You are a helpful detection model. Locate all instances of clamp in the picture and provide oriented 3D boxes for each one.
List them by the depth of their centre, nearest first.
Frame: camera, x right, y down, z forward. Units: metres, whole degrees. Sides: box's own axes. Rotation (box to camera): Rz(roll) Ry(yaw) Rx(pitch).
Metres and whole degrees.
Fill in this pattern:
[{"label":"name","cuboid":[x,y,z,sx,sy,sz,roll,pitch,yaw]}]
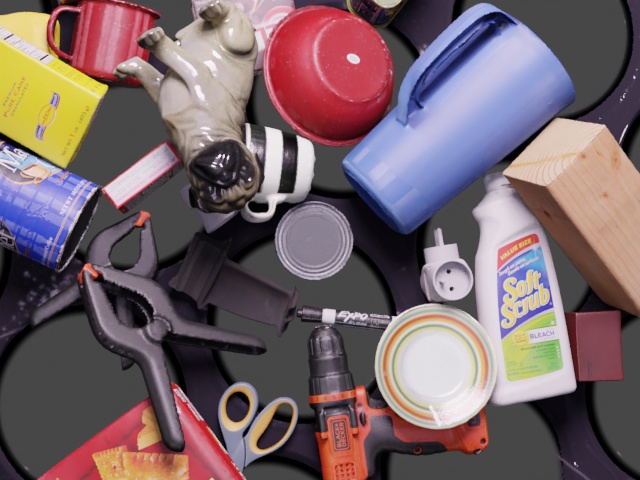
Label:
[{"label":"clamp","cuboid":[-0.164,0.097,1.117,0.210,0.036,0.164,47,50,4]},{"label":"clamp","cuboid":[-0.235,0.044,1.152,0.120,0.039,0.171,18,81,-14]}]

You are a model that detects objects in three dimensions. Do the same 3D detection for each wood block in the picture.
[{"label":"wood block","cuboid":[0.302,-0.022,1.139,0.090,0.091,0.206,-45,113,-7]}]

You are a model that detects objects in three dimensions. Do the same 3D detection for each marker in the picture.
[{"label":"marker","cuboid":[0.034,0.088,1.183,0.121,0.020,0.020,7,87,-4]}]

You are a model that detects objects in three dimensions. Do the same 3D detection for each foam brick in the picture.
[{"label":"foam brick","cuboid":[0.303,0.117,1.187,0.053,0.051,0.078,-1,87,-4]}]

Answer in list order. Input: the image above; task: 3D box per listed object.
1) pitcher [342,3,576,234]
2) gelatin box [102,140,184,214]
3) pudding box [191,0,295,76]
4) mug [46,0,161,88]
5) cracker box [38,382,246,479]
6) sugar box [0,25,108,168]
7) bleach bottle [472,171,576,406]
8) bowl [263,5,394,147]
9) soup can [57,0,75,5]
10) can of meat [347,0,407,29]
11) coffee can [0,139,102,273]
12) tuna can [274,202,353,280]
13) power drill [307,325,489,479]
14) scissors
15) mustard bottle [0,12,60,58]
[{"label":"pitcher","cuboid":[0.139,-0.128,1.143,0.243,0.145,0.149,-42,92,-2]},{"label":"gelatin box","cuboid":[-0.188,-0.068,1.144,0.089,0.073,0.030,-39,91,-5]},{"label":"pudding box","cuboid":[-0.079,-0.227,1.177,0.113,0.039,0.090,-12,88,-5]},{"label":"mug","cuboid":[-0.233,-0.211,1.135,0.117,0.093,0.081,10,92,-32]},{"label":"cracker box","cuboid":[-0.193,0.277,1.116,0.213,0.072,0.164,-37,78,-6]},{"label":"sugar box","cuboid":[-0.316,-0.158,1.096,0.176,0.048,0.093,28,112,-9]},{"label":"bleach bottle","cuboid":[0.210,0.050,1.178,0.102,0.068,0.251,-10,86,-5]},{"label":"bowl","cuboid":[0.022,-0.185,1.147,0.161,0.055,0.162,6,77,-26]},{"label":"soup can","cuboid":[-0.243,-0.300,1.153,0.102,0.068,0.068,-17,89,-6]},{"label":"can of meat","cuboid":[0.080,-0.290,1.171,0.057,0.084,0.102,39,85,-3]},{"label":"coffee can","cuboid":[-0.314,-0.041,1.118,0.140,0.103,0.103,26,86,-3]},{"label":"tuna can","cuboid":[-0.008,0.001,1.176,0.086,0.034,0.086,0,88,-5]},{"label":"power drill","cuboid":[0.082,0.175,1.166,0.187,0.057,0.184,-7,87,-3]},{"label":"scissors","cuboid":[-0.108,0.240,1.167,0.096,0.016,0.201,44,85,0]},{"label":"mustard bottle","cuboid":[-0.380,-0.204,1.142,0.191,0.058,0.096,7,99,-4]}]
